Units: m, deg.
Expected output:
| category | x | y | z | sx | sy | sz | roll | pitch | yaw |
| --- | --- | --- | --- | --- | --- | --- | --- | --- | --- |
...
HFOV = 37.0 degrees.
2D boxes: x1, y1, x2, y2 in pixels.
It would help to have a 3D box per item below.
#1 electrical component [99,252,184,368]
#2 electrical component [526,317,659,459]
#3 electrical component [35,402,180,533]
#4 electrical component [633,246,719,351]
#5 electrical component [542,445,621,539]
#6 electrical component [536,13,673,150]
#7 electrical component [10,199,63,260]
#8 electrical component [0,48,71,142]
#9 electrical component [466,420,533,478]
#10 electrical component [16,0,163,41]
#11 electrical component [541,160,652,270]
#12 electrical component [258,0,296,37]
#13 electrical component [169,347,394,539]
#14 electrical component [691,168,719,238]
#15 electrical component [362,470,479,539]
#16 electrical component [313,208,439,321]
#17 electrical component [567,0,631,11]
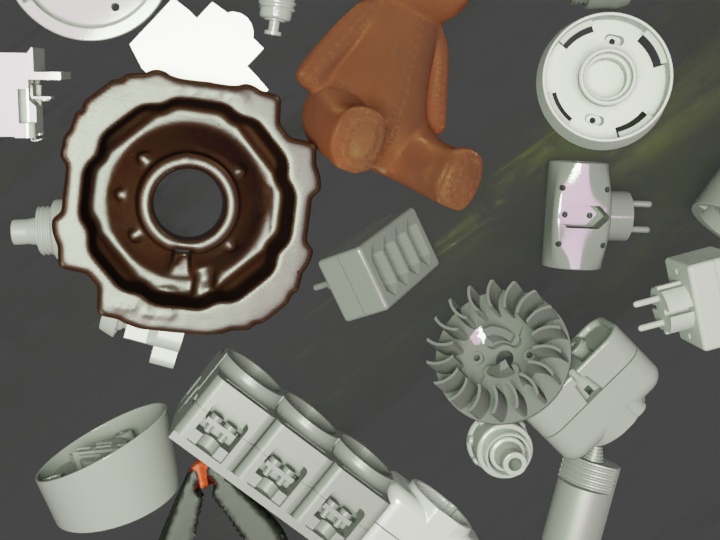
| category | x | y | z | sx | sy | sz | roll | pitch | yaw |
| --- | --- | --- | --- | --- | --- | --- | --- | --- | --- |
| electrical component | -0.149 | 0.024 | 0.757 | 0.057 | 0.058 | 0.078 | 16 | 96 | -11 |
| electrical component | 0.171 | 0.091 | 0.800 | 0.095 | 0.053 | 0.059 | -45 | 100 | 2 |
| electrical component | -0.175 | 0.137 | 0.751 | 0.099 | 0.099 | 0.064 | -14 | 106 | -3 |
| electrical component | 0.242 | 0.025 | 0.801 | 0.077 | 0.047 | 0.065 | -15 | 99 | -3 |
| electrical component | 0.169 | 0.171 | 0.817 | 0.043 | 0.043 | 0.081 | 13 | 97 | -7 |
| electrical component | 0.177 | -0.136 | 0.775 | 0.099 | 0.064 | 0.099 | 1 | 95 | 8 |
| electrical component | -0.210 | -0.028 | 0.750 | 0.062 | 0.043 | 0.043 | -3 | 99 | -4 |
| electrical component | -0.241 | -0.120 | 0.735 | 0.081 | 0.042 | 0.063 | 0 | 102 | -5 |
| electrical component | 0.107 | 0.134 | 0.795 | 0.048 | 0.062 | 0.048 | -1 | 99 | -6 |
| electrical component | -0.178 | -0.206 | 0.718 | 0.108 | 0.060 | 0.108 | -1 | 98 | -6 |
| electrical component | 0.175 | -0.040 | 0.786 | 0.079 | 0.043 | 0.077 | 2 | 98 | -6 |
| electrical component | -0.054 | -0.201 | 0.742 | 0.040 | 0.040 | 0.078 | 8 | 97 | -7 |
| electrical component | -0.054 | 0.126 | 0.764 | 0.150 | 0.089 | 0.061 | 38 | 93 | -10 |
| electrical component | 0.301 | -0.045 | 0.769 | 0.108 | 0.108 | 0.060 | 31 | 88 | -9 |
| electrical component | 0.043 | 0.196 | 0.802 | 0.095 | 0.053 | 0.059 | 38 | 93 | -10 |
| electrical component | 0.000 | 0.000 | 0.765 | 0.076 | 0.083 | 0.047 | -18 | 102 | 36 |
| electrical component | 0.161 | -0.202 | 0.766 | 0.061 | 0.035 | 0.035 | -3 | 99 | -3 |
